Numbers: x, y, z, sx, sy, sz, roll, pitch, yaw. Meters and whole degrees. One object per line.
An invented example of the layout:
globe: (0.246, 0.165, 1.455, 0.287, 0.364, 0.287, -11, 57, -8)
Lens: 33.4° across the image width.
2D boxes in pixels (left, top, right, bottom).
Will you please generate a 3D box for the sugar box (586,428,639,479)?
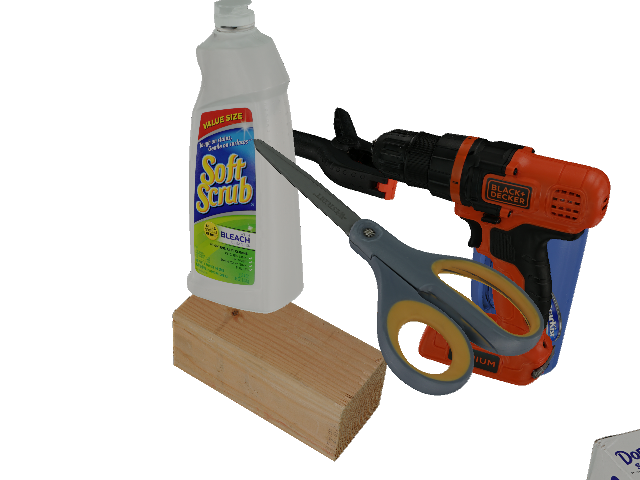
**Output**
sugar box: (0.186, 0.177, 0.501, 0.048, 0.093, 0.176, -9, 29, -21)

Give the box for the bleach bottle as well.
bleach bottle: (-0.068, -0.069, 0.866, 0.103, 0.251, 0.068, 14, 30, 31)

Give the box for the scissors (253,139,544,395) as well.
scissors: (0.022, 0.014, 0.578, 0.202, 0.016, 0.096, 28, 52, 17)

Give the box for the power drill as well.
power drill: (0.121, 0.011, 0.830, 0.185, 0.188, 0.057, 16, 32, 25)

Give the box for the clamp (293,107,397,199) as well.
clamp: (0.013, -0.092, 1.129, 0.120, 0.039, 0.172, -16, 36, -24)

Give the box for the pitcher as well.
pitcher: (0.260, 0.051, 1.371, 0.149, 0.243, 0.145, 5, 23, 2)

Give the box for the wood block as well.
wood block: (-0.044, 0.124, 1.103, 0.206, 0.090, 0.090, 28, 48, 21)

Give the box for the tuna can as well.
tuna can: (0.221, 0.074, 1.148, 0.033, 0.086, 0.086, -19, 5, -15)
